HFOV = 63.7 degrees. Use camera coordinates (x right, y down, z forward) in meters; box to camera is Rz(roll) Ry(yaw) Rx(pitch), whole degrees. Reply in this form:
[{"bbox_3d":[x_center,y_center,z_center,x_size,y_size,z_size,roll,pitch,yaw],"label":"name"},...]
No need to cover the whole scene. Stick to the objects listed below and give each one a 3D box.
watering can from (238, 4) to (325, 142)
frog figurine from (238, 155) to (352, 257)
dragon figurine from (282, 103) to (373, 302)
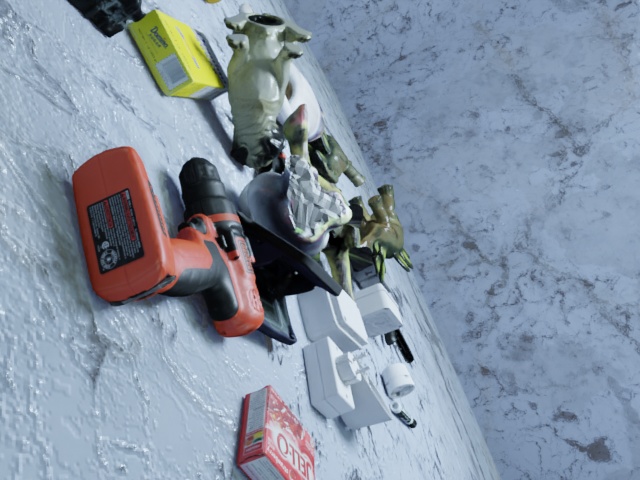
[{"bbox_3d":[-0.085,-0.357,1.162,0.103,0.354,0.221,-25,-24,11],"label":"watering can"},{"bbox_3d":[-0.050,-0.034,0.701,0.136,0.124,0.158,24,-19,-26],"label":"frog figurine"},{"bbox_3d":[0.003,-0.048,0.950,0.122,0.401,0.248,-15,35,-3],"label":"dragon figurine"}]
